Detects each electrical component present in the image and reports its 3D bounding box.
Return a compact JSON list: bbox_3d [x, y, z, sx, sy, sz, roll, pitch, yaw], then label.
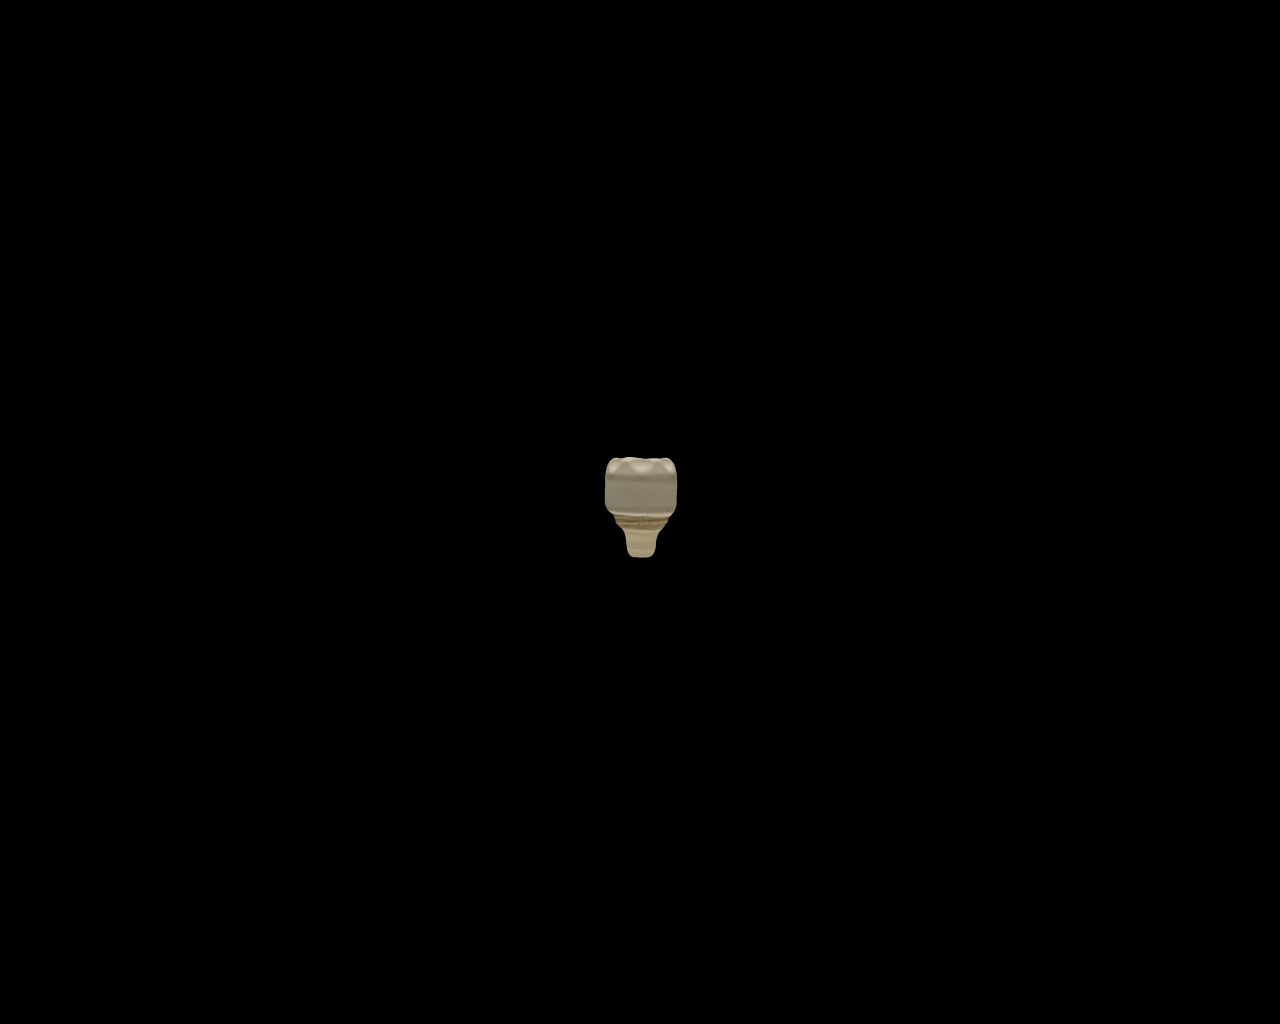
[{"bbox_3d":[0.001,-0.003,0.650,0.043,0.062,0.043,0,4,0],"label":"electrical component"}]
